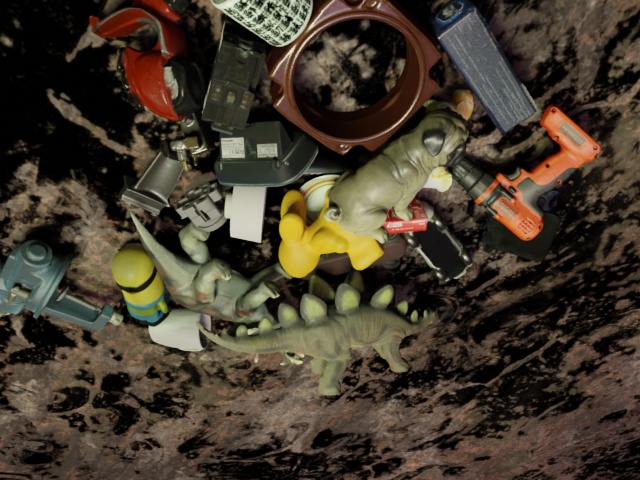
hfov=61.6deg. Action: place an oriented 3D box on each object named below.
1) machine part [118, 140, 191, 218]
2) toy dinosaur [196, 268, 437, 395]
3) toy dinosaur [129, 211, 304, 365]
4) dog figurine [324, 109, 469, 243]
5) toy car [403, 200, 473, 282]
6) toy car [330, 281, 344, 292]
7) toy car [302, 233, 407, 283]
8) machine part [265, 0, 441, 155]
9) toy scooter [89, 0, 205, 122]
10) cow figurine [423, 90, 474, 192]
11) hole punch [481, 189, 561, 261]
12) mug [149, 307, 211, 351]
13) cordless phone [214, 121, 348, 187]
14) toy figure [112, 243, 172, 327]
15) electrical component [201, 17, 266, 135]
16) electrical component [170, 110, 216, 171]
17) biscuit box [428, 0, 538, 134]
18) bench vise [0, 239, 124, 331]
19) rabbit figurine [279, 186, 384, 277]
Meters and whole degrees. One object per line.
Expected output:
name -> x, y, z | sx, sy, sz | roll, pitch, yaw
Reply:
machine part -> -0.255, -0.094, 0.837 | 0.084, 0.039, 0.139 | 33, 122, -25
toy dinosaur -> 0.022, 0.158, 0.944 | 0.471, 0.105, 0.198 | -9, 106, -27
toy dinosaur -> -0.188, 0.088, 0.965 | 0.404, 0.131, 0.192 | 32, 120, -24
dog figurine -> 0.102, -0.097, 0.746 | 0.121, 0.172, 0.190 | 46, 145, 9
toy car -> 0.215, 0.008, 0.985 | 0.073, 0.056, 0.201 | -36, 128, 14
toy car -> 0.036, 0.163, 1.068 | 0.109, 0.103, 0.161 | -8, 130, 0
toy car -> 0.059, 0.028, 0.981 | 0.202, 0.053, 0.089 | -14, 143, 0
machine part -> 0.043, -0.229, 0.726 | 0.201, 0.087, 0.201 | 29, 121, -31
toy scooter -> -0.219, -0.236, 0.667 | 0.135, 0.075, 0.183 | -4, 97, 12
cow figurine -> 0.172, -0.156, 0.825 | 0.098, 0.068, 0.167 | 6, 130, -5
hole punch -> 0.359, -0.039, 0.956 | 0.116, 0.092, 0.142 | 17, 136, 14
mug -> -0.274, 0.177, 1.057 | 0.107, 0.081, 0.109 | 3, 138, 5
cordless phone -> -0.053, -0.121, 0.811 | 0.147, 0.088, 0.184 | 4, -175, 33
toy figure -> -0.313, 0.085, 0.954 | 0.082, 0.089, 0.180 | -6, 130, -10
electrical component -> -0.114, -0.210, 0.700 | 0.058, 0.115, 0.134 | 14, 128, -15
electrical component -> -0.183, -0.145, 0.767 | 0.045, 0.102, 0.078 | -20, 106, 7
biscuit box -> 0.231, -0.244, 0.756 | 0.063, 0.059, 0.202 | -33, 129, 21
bench vise -> -0.465, 0.101, 0.928 | 0.240, 0.129, 0.223 | 30, 121, -23
rabbit figurine -> -0.002, -0.003, 0.871 | 0.173, 0.122, 0.162 | -34, 122, 23
